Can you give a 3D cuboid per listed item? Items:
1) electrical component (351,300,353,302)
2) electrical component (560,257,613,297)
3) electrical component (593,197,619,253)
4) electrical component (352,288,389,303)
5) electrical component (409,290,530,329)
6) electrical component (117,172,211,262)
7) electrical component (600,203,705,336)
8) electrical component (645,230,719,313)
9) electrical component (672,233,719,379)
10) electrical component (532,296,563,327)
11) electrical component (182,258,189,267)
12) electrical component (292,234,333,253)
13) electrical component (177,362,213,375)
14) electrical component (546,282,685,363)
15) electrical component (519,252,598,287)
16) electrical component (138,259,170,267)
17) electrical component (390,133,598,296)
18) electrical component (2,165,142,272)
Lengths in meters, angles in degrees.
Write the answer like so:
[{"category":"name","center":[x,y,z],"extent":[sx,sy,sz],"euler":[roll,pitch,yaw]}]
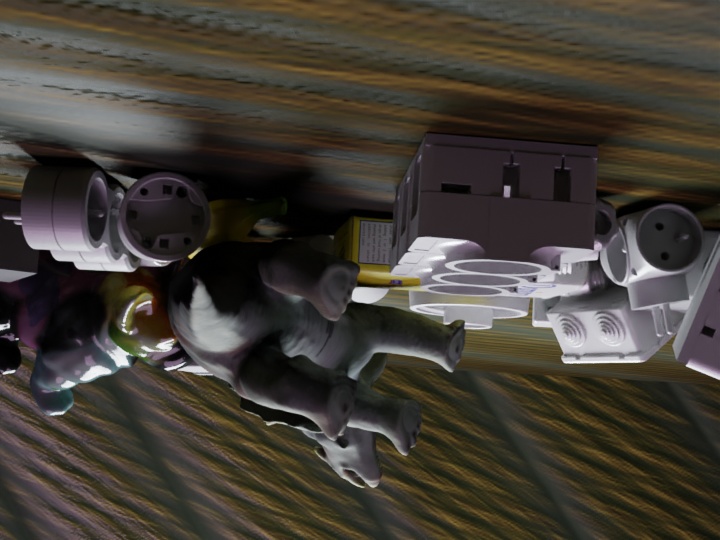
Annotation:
[{"category":"electrical component","center":[-0.037,0.027,1.089],"extent":[0.079,0.043,0.077],"euler":[5,172,-5]},{"category":"electrical component","center":[0.184,0.003,0.854],"extent":[0.061,0.035,0.035],"euler":[-2,170,23]},{"category":"electrical component","center":[0.130,-0.026,0.667],"extent":[0.035,0.035,0.061],"euler":[8,173,-27]},{"category":"electrical component","center":[0.000,0.000,0.893],"extent":[0.044,0.044,0.065],"euler":[2,167,11]},{"category":"electrical component","center":[0.092,0.017,0.902],"extent":[0.108,0.060,0.108],"euler":[3,172,0]},{"category":"electrical component","center":[-0.125,-0.031,0.677],"extent":[0.055,0.055,0.047],"euler":[6,175,-18]},{"category":"electrical component","center":[0.189,0.003,0.691],"extent":[0.044,0.079,0.077],"euler":[-8,173,-5]},{"category":"electrical component","center":[0.247,0.003,0.775],"extent":[0.100,0.048,0.099],"euler":[4,172,-1]},{"category":"electrical component","center":[0.234,0.021,0.641],"extent":[0.062,0.089,0.150],"euler":[23,-175,15]},{"category":"electrical component","center":[0.194,0.031,0.999],"extent":[0.066,0.047,0.076],"euler":[2,172,7]},{"category":"electrical component","center":[-0.172,0.012,0.968],"extent":[0.042,0.063,0.081],"euler":[10,169,-36]},{"category":"electrical component","center":[-0.049,-0.006,0.866],"extent":[0.040,0.040,0.078],"euler":[10,169,-40]},{"category":"electrical component","center":[-0.137,0.041,1.001],"extent":[0.056,0.108,0.109],"euler":[12,168,-35]},{"category":"electrical component","center":[0.213,0.032,0.873],"extent":[0.100,0.048,0.100],"euler":[-34,-166,-33]},{"category":"electrical component","center":[0.129,-0.014,0.729],"extent":[0.062,0.048,0.048],"euler":[-4,171,5]},{"category":"electrical component","center":[-0.173,-0.022,0.804],"extent":[0.078,0.040,0.040],"euler":[-1,171,25]},{"category":"electrical component","center":[0.069,-0.025,0.608],"extent":[0.089,0.061,0.150],"euler":[4,172,-4]},{"category":"electrical component","center":[-0.194,-0.032,0.702],"extent":[0.074,0.052,0.138],"euler":[3,172,4]}]
